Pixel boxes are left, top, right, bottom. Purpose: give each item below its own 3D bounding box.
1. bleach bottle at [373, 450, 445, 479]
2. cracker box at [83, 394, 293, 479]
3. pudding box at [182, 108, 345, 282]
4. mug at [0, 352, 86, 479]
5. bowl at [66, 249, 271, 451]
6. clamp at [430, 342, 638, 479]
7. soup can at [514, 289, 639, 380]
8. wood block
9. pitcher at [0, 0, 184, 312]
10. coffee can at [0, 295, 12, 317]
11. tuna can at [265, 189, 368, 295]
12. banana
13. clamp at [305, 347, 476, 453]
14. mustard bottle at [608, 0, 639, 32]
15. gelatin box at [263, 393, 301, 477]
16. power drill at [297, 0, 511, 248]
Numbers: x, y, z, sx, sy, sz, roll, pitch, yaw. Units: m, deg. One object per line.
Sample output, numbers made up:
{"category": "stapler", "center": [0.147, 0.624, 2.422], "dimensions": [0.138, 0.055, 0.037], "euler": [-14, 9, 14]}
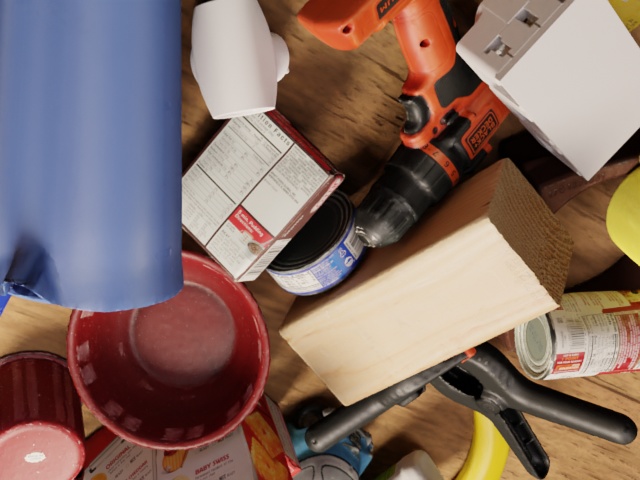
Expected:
{"category": "bleach bottle", "center": [0.007, 0.296, 1.027], "dimensions": [0.251, 0.102, 0.068], "euler": [-34, 84, 8]}
{"category": "cracker box", "center": [-0.105, 0.213, 0.862], "dimensions": [0.164, 0.214, 0.072], "euler": [-37, 128, 8]}
{"category": "pudding box", "center": [-0.051, -0.038, 0.793], "dimensions": [0.113, 0.090, 0.039], "euler": [-48, 168, 14]}
{"category": "mug", "center": [-0.228, 0.160, 0.870], "dimensions": [0.093, 0.081, 0.117], "euler": [-27, 126, 1]}
{"category": "bowl", "center": [-0.115, 0.081, 0.846], "dimensions": [0.162, 0.055, 0.162], "euler": [1, 98, 6]}
{"category": "clamp", "center": [0.166, 0.135, 0.944], "dimensions": [0.210, 0.036, 0.165], "euler": [39, 149, -7]}
{"category": "soup can", "center": [0.217, 0.076, 0.859], "dimensions": [0.102, 0.068, 0.068], "euler": [-3, 123, -15]}
{"category": "wood block", "center": [0.080, 0.035, 0.822], "dimensions": [0.206, 0.090, 0.090], "euler": [-31, 108, 35]}
{"category": "pitcher", "center": [-0.145, -0.086, 0.690], "dimensions": [0.144, 0.149, 0.243], "euler": [-2, 106, -27]}
{"category": "coffee can", "center": [-0.284, 0.050, 0.766], "dimensions": [0.102, 0.103, 0.140], "euler": [21, 115, -28]}
{"category": "tuna can", "center": [-0.005, 0.001, 0.833], "dimensions": [0.086, 0.086, 0.033], "euler": [-33, 128, 6]}
{"category": "banana", "center": [0.151, 0.221, 1.059], "dimensions": [0.069, 0.037, 0.198], "euler": [10, 118, -23]}
{"category": "clamp", "center": [0.072, 0.120, 0.912], "dimensions": [0.172, 0.120, 0.039], "euler": [-36, 88, 32]}
{"category": "mustard bottle", "center": [0.163, -0.216, 0.759], "dimensions": [0.191, 0.058, 0.096], "euler": [13, 126, -25]}
{"category": "gelatin box", "center": [-0.062, 0.185, 0.935], "dimensions": [0.073, 0.089, 0.030], "euler": [-36, 125, 7]}
{"category": "power drill", "center": [0.059, -0.109, 0.759], "dimensions": [0.184, 0.057, 0.187], "euler": [-51, 134, -17]}
